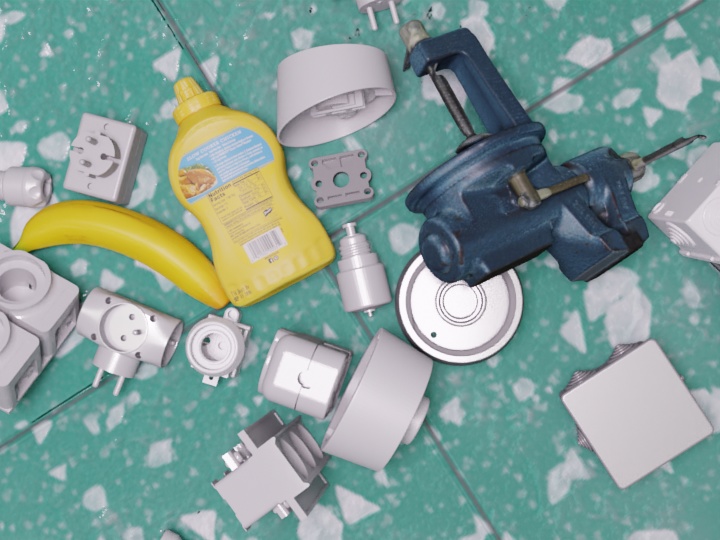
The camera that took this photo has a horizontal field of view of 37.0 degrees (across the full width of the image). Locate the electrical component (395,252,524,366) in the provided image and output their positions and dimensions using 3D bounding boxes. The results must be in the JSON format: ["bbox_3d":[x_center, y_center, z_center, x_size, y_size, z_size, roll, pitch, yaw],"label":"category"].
[{"bbox_3d":[0.081,0.025,0.871,0.108,0.060,0.108,0,88,4],"label":"electrical component"}]

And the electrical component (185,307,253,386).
[{"bbox_3d":[-0.116,0.063,0.885,0.048,0.055,0.066,17,89,4],"label":"electrical component"}]

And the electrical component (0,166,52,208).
[{"bbox_3d":[-0.295,-0.071,0.912,0.061,0.035,0.035,4,88,7],"label":"electrical component"}]

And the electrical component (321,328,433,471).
[{"bbox_3d":[0.020,0.107,0.852,0.060,0.108,0.108,27,90,-2],"label":"electrical component"}]

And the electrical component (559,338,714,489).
[{"bbox_3d":[0.219,0.113,0.865,0.100,0.048,0.099,-33,86,2],"label":"electrical component"}]

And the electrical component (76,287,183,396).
[{"bbox_3d":[-0.198,0.064,0.896,0.077,0.044,0.079,22,90,4],"label":"electrical component"}]

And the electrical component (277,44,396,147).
[{"bbox_3d":[-0.021,-0.141,0.866,0.099,0.099,0.064,-7,82,3],"label":"electrical component"}]

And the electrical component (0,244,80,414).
[{"bbox_3d":[-0.336,0.020,0.875,0.186,0.060,0.105,28,58,4],"label":"electrical component"}]

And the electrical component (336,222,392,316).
[{"bbox_3d":[0.000,0.000,0.887,0.040,0.040,0.078,-14,87,3],"label":"electrical component"}]

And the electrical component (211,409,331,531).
[{"bbox_3d":[-0.068,0.158,0.846,0.063,0.121,0.078,-37,86,5],"label":"electrical component"}]

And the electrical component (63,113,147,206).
[{"bbox_3d":[-0.215,-0.093,0.886,0.047,0.077,0.065,15,89,4],"label":"electrical component"}]

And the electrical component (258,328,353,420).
[{"bbox_3d":[-0.044,0.081,0.860,0.059,0.095,0.053,19,90,4],"label":"electrical component"}]

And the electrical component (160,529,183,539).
[{"bbox_3d":[-0.150,0.243,0.890,0.046,0.040,0.040,28,90,-2],"label":"electrical component"}]

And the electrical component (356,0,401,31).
[{"bbox_3d":[0.011,-0.239,0.893,0.077,0.043,0.079,-15,88,3],"label":"electrical component"}]

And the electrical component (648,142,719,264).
[{"bbox_3d":[0.283,-0.055,0.842,0.048,0.099,0.099,42,90,-8],"label":"electrical component"}]
